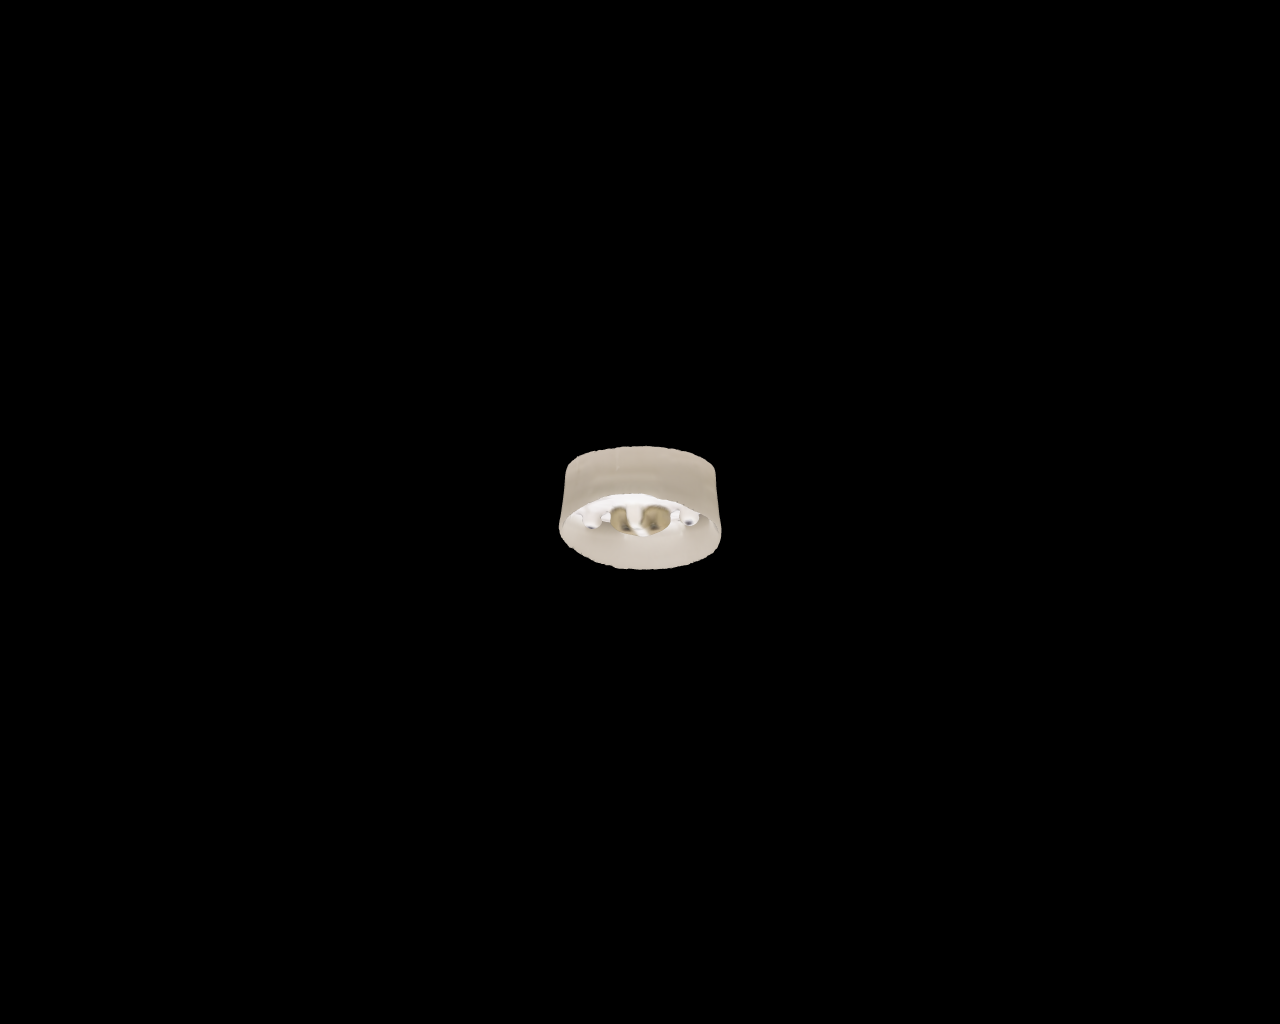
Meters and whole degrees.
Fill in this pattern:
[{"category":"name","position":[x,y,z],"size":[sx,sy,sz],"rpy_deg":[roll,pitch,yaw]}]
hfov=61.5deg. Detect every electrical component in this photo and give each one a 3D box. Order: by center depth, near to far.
[{"category":"electrical component","position":[0.001,-0.003,0.650],"size":[0.099,0.064,0.099],"rpy_deg":[0,-14,0]}]
